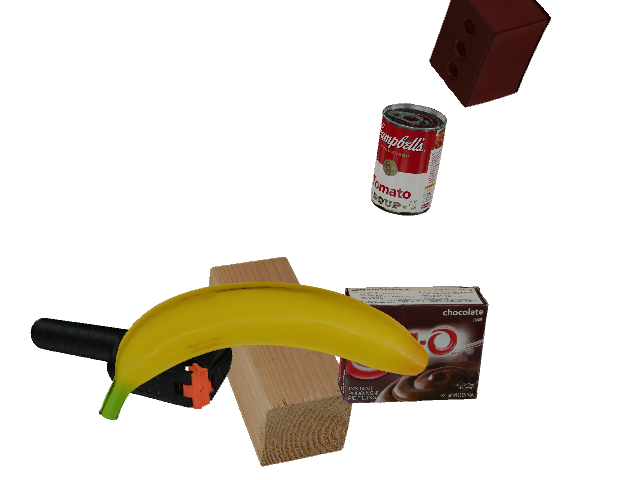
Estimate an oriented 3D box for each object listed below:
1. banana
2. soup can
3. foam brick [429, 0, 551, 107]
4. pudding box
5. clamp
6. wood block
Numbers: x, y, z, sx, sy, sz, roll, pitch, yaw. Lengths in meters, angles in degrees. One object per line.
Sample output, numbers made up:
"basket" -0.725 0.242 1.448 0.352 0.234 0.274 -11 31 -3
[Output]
"banana" -0.034 0.057 0.629 0.197 0.069 0.037 -7 20 -7
"soup can" 0.092 -0.086 1.135 0.068 0.102 0.068 6 28 -3
"foam brick" 0.121 -0.145 0.774 0.051 0.053 0.078 -21 -29 -24
"pudding box" 0.073 0.083 0.860 0.113 0.090 0.039 -2 27 -9
"clamp" -0.120 0.082 0.843 0.164 0.036 0.210 -11 16 -30
"wood block" -0.047 0.121 1.112 0.090 0.090 0.206 -8 42 -18
